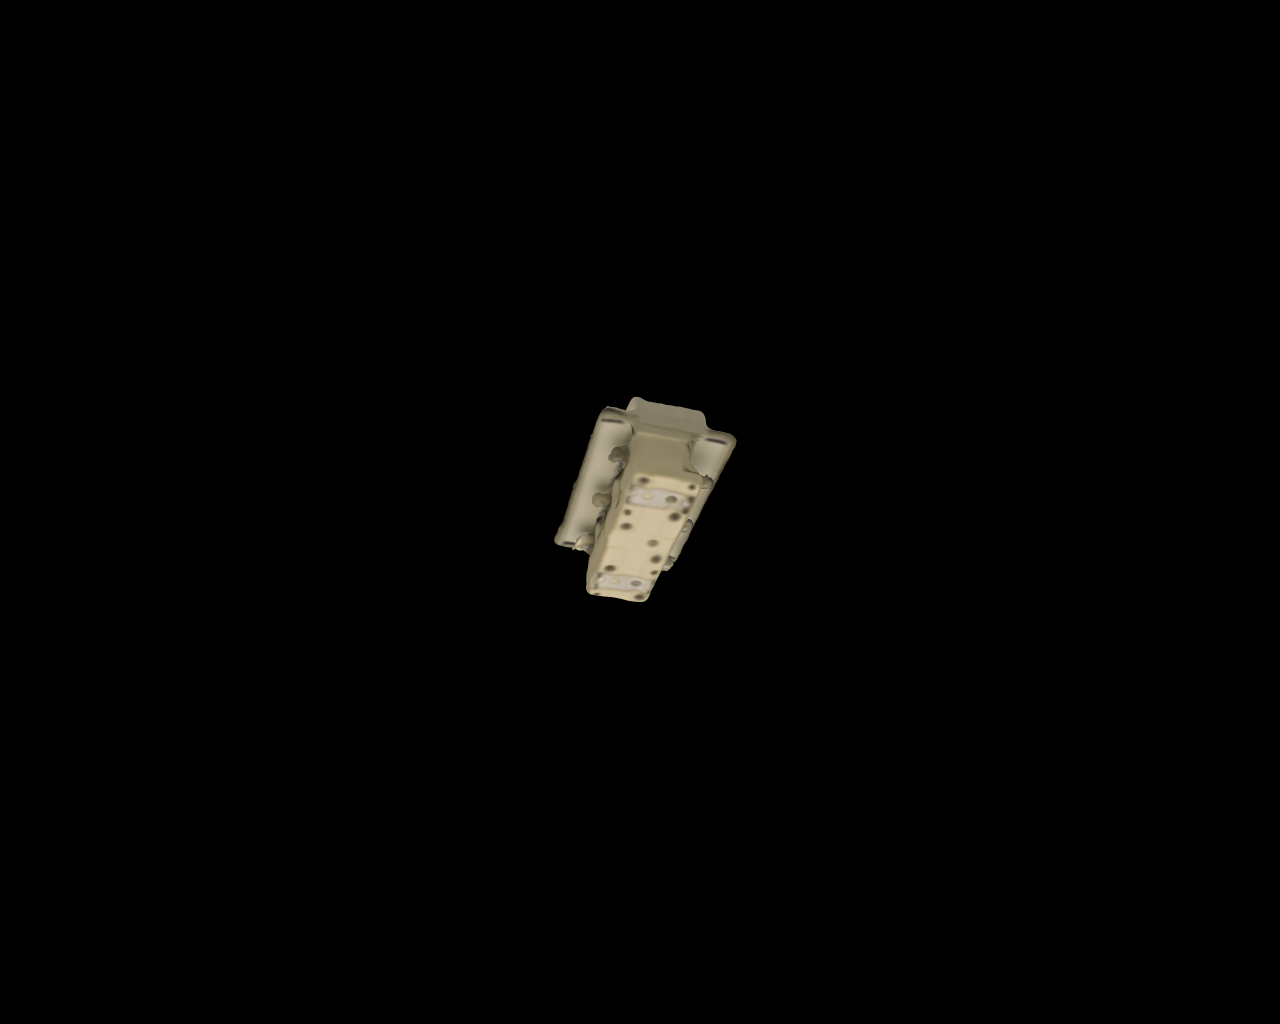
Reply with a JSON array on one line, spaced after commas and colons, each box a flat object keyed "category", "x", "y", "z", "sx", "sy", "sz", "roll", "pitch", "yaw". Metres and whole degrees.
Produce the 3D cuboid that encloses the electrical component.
[{"category": "electrical component", "x": 0.001, "y": -0.003, "z": 0.650, "sx": 0.079, "sy": 0.063, "sz": 0.121, "roll": 11, "pitch": -43, "yaw": -12}]
